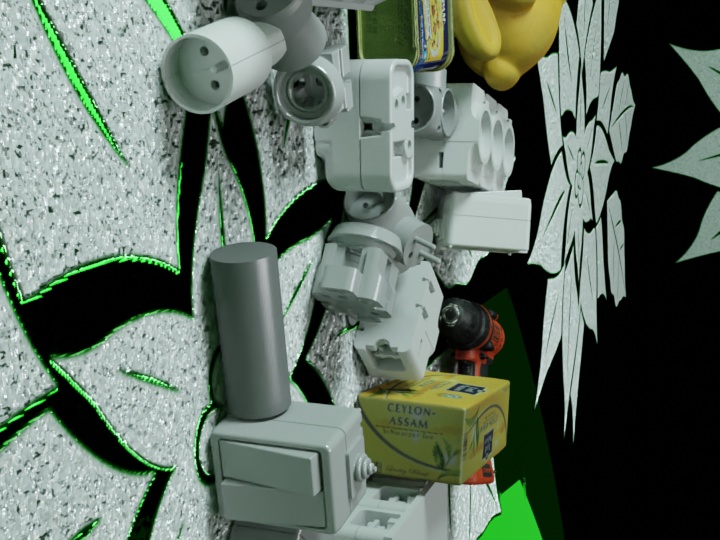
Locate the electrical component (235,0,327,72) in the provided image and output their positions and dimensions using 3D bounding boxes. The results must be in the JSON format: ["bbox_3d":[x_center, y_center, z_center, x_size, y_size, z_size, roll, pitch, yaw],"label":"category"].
[{"bbox_3d":[-0.049,-0.155,0.659,0.055,0.045,0.045,60,38,-62],"label":"electrical component"}]

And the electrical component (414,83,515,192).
[{"bbox_3d":[0.105,-0.125,1.058,0.150,0.062,0.089,7,87,-70],"label":"electrical component"}]

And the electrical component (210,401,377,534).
[{"bbox_3d":[-0.038,0.121,0.660,0.061,0.096,0.061,-42,132,-62],"label":"electrical component"}]

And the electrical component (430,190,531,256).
[{"bbox_3d":[0.115,-0.049,1.060,0.062,0.096,0.061,169,-76,-81],"label":"electrical component"}]

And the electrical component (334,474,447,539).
[{"bbox_3d":[0.022,0.226,0.888,0.150,0.062,0.089,-28,119,-66],"label":"electrical component"}]

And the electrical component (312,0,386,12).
[{"bbox_3d":[-0.006,-0.218,0.740,0.063,0.079,0.121,69,23,-3],"label":"electrical component"}]

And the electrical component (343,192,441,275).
[{"bbox_3d":[0.031,-0.027,0.852,0.043,0.079,0.077,-50,146,-18],"label":"electrical component"}]

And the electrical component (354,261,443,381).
[{"bbox_3d":[0.035,0.044,0.911,0.055,0.050,0.089,65,35,-50],"label":"electrical component"}]

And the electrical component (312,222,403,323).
[{"bbox_3d":[0.000,0.000,0.802,0.078,0.058,0.057,48,52,-62],"label":"electrical component"}]

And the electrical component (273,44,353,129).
[{"bbox_3d":[-0.030,-0.124,0.720,0.055,0.048,0.066,-59,147,-65],"label":"electrical component"}]

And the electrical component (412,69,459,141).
[{"bbox_3d":[0.058,-0.157,0.951,0.077,0.044,0.079,-4,97,-69],"label":"electrical component"}]

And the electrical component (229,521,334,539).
[{"bbox_3d":[-0.055,0.196,0.696,0.065,0.047,0.076,63,36,-56],"label":"electrical component"}]

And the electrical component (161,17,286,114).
[{"bbox_3d":[-0.073,-0.119,0.606,0.081,0.043,0.043,-48,137,-59],"label":"electrical component"}]

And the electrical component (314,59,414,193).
[{"bbox_3d":[0.004,-0.106,0.792,0.054,0.059,0.095,-26,117,-67],"label":"electrical component"}]
